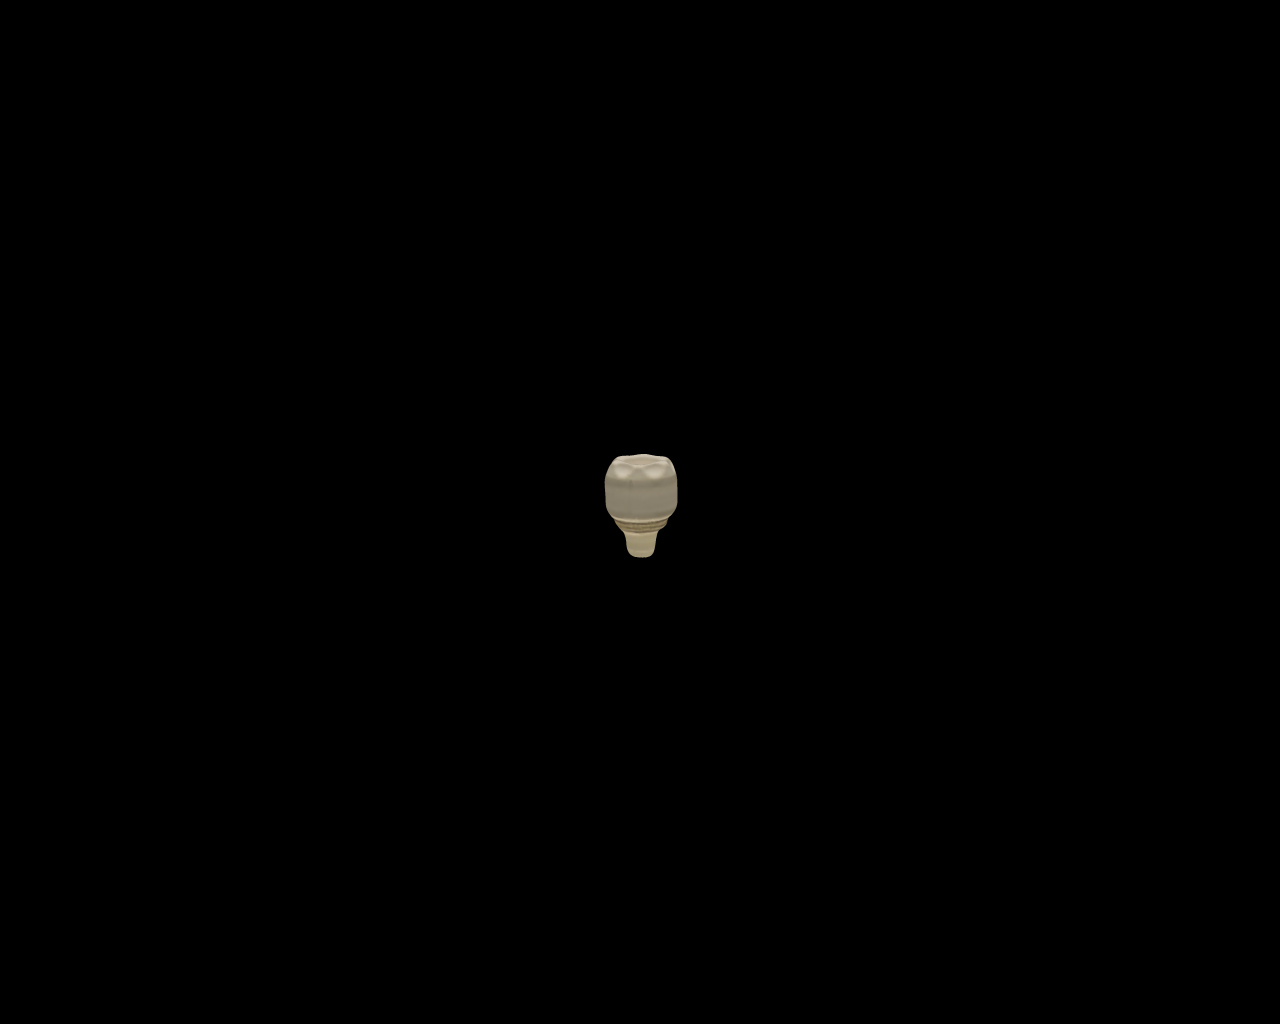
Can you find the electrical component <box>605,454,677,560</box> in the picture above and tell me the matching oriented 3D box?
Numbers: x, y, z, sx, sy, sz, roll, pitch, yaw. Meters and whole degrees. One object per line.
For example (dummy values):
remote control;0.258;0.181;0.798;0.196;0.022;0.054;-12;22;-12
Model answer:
electrical component;0.001;-0.003;0.650;0.043;0.062;0.043;0;14;0
